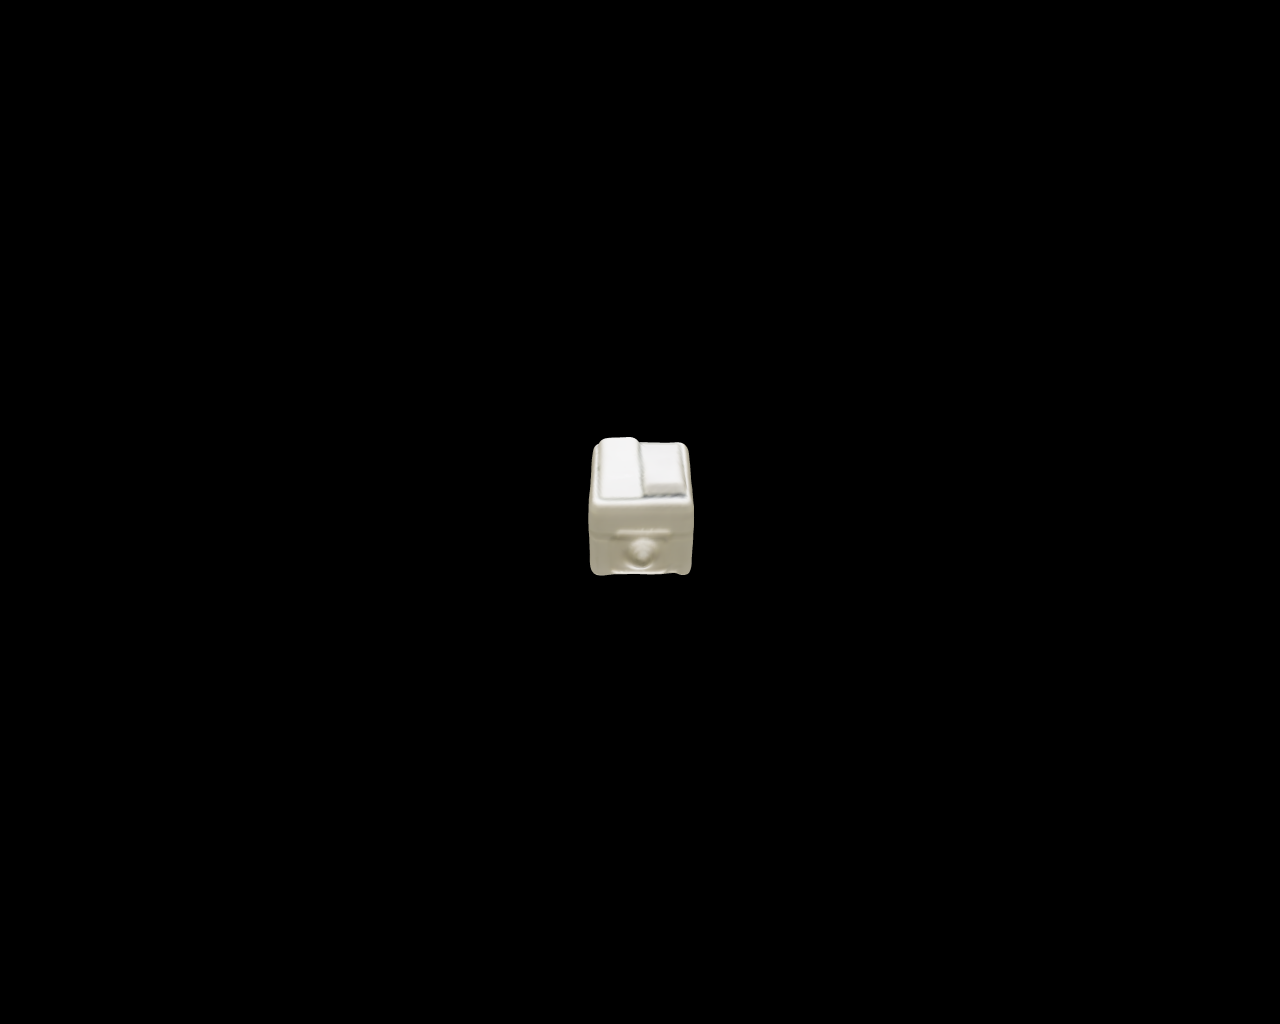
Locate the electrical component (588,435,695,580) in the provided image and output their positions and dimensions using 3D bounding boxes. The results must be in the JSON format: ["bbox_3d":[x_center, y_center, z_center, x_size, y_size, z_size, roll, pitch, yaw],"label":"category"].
[{"bbox_3d":[0.001,-0.003,0.650,0.062,0.061,0.096,0,32,0],"label":"electrical component"}]
